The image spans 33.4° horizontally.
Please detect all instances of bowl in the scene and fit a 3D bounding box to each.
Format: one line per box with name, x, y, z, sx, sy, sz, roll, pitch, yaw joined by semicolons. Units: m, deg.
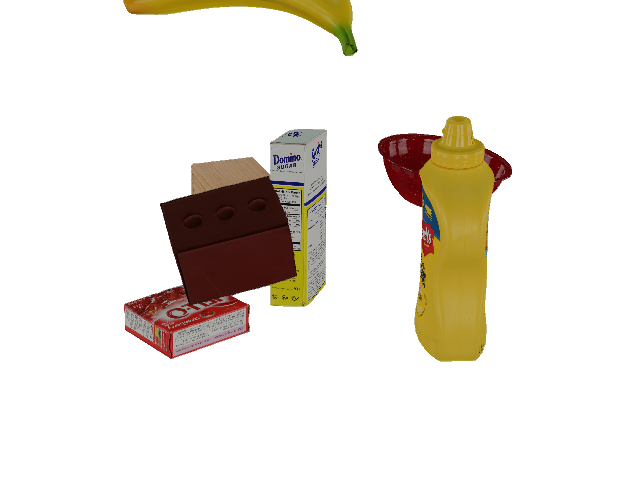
bowl;0.143;-0.076;1.273;0.162;0.055;0.162;8;24;-4

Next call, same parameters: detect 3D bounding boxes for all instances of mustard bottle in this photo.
mustard bottle;0.107;-0.006;0.851;0.058;0.192;0.096;-1;26;0

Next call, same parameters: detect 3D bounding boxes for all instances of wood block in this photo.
wood block;-0.093;-0.027;1.363;0.090;0.090;0.206;-8;27;-22

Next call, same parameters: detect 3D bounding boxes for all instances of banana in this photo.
banana;-0.056;-0.192;0.836;0.198;0.069;0.037;12;-40;17

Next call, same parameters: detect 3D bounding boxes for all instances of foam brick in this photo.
foam brick;-0.060;0.000;0.711;0.078;0.051;0.053;-15;43;-9

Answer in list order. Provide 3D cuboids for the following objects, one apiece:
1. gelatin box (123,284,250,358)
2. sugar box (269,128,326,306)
gelatin box;-0.119;0.068;0.953;0.089;0.030;0.073;-18;29;-38
sugar box;-0.023;-0.026;1.135;0.048;0.176;0.093;2;15;14
